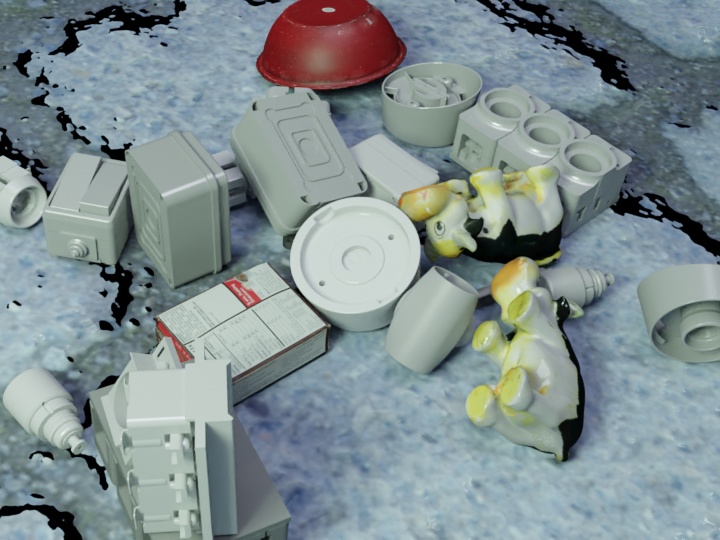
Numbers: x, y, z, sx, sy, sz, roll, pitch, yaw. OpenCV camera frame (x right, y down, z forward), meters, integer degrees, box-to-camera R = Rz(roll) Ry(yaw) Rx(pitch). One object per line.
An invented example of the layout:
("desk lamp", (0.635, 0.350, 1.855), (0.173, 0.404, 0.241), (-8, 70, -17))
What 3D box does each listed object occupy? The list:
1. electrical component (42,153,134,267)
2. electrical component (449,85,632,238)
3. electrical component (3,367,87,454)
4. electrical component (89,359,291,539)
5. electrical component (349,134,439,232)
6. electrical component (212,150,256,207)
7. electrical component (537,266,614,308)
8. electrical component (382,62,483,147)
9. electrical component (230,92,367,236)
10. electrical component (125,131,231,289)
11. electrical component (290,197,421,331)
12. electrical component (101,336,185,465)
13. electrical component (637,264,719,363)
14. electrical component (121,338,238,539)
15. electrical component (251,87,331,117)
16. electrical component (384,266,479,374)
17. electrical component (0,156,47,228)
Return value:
("electrical component", (-0.233, -0.051, 0.929), (0.062, 0.061, 0.096), (10, 45, 2))
("electrical component", (0.175, -0.112, 1.048), (0.089, 0.061, 0.150), (-32, 57, -33))
("electrical component", (-0.228, 0.106, 0.789), (0.040, 0.040, 0.078), (-32, 57, -33))
("electrical component", (-0.121, 0.145, 0.750), (0.089, 0.061, 0.150), (-17, 50, -23))
("electrical component", (0.022, -0.079, 0.993), (0.061, 0.061, 0.096), (-31, 57, -33))
("electrical component", (-0.120, -0.083, 0.989), (0.055, 0.048, 0.066), (-20, 51, -16))
("electrical component", (0.186, 0.016, 0.938), (0.078, 0.040, 0.040), (-12, 48, -19))
("electrical component", (0.070, -0.172, 1.091), (0.099, 0.064, 0.099), (4, 45, -4))
("electrical component", (-0.057, -0.094, 0.955), (0.078, 0.057, 0.113), (-17, 72, -37))
("electrical component", (-0.151, -0.051, 0.905), (0.057, 0.113, 0.078), (-24, 53, -25))
("electrical component", (0.000, 0.000, 0.906), (0.108, 0.060, 0.108), (-4, 63, 7))
("electrical component", (-0.129, 0.088, 0.709), (0.064, 0.081, 0.042), (11, 38, -40))
("electrical component", (0.285, 0.032, 0.901), (0.099, 0.099, 0.064), (6, 51, -2))
("electrical component", (-0.108, 0.111, 0.654), (0.063, 0.121, 0.078), (-2, 46, -7))
("electrical component", (-0.068, -0.139, 1.043), (0.078, 0.058, 0.057), (2, 42, -6))
("electrical component", (0.067, 0.043, 0.877), (0.044, 0.077, 0.079), (40, 16, 34))
("electrical component", (-0.309, -0.066, 0.944), (0.055, 0.048, 0.066), (26, 47, 27))
